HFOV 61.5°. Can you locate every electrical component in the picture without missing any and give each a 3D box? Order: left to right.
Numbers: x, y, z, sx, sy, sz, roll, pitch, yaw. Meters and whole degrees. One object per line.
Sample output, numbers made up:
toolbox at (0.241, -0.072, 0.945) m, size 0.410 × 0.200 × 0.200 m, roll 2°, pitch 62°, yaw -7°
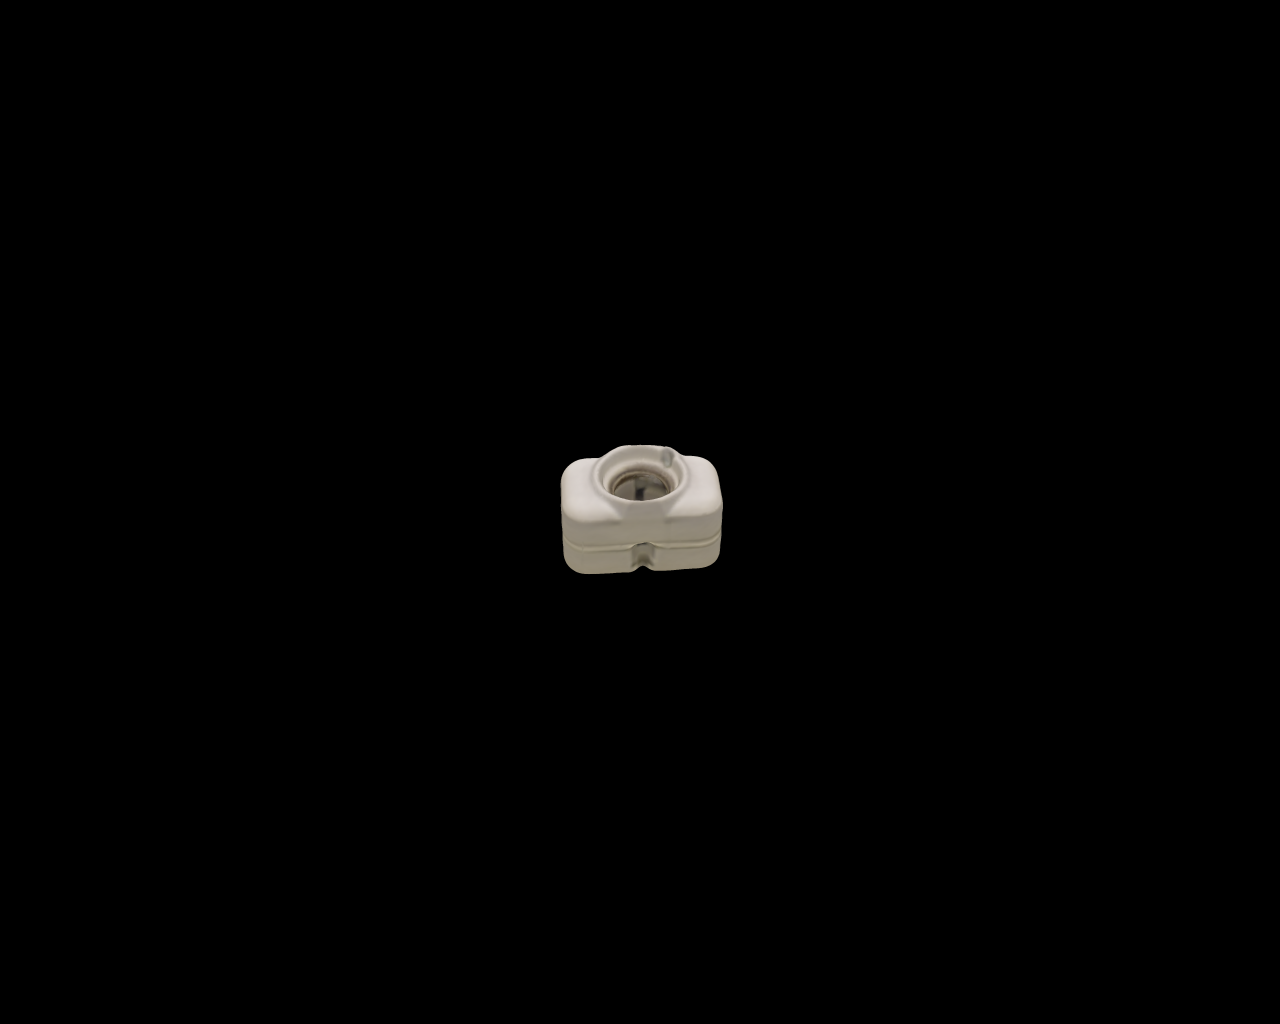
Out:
electrical component at (0.001, -0.003, 0.650) m, size 0.095 × 0.059 × 0.054 m, roll -2°, pitch 43°, yaw -2°
